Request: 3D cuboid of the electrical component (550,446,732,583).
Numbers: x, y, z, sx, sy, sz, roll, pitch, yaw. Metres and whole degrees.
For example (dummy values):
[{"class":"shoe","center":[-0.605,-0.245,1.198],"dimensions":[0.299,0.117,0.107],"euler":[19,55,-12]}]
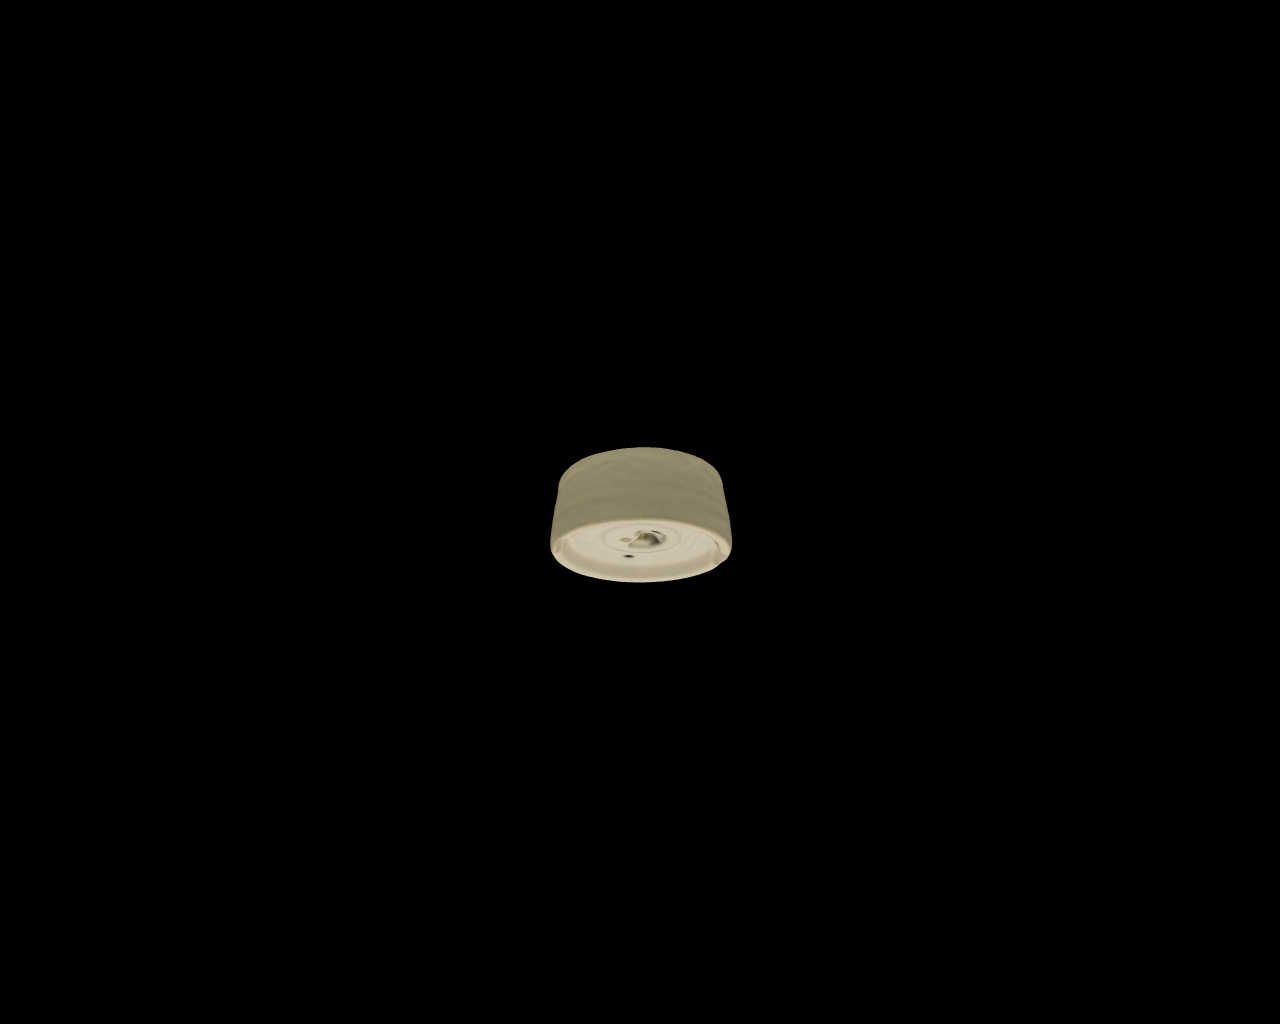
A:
[{"class":"electrical component","center":[0.001,-0.003,0.650],"dimensions":[0.108,0.060,0.108],"euler":[0,-23,0]}]
